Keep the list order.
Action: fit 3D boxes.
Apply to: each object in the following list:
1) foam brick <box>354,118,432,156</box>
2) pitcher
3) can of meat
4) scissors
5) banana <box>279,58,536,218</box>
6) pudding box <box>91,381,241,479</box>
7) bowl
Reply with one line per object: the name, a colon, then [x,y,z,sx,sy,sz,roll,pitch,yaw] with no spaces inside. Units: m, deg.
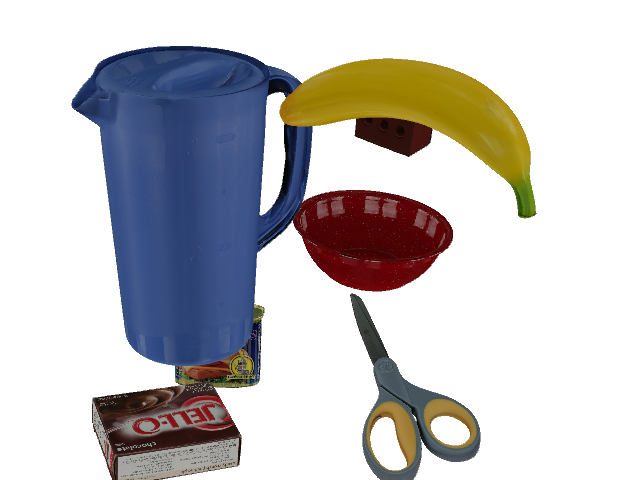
foam brick: [0.086,-0.139,1.231,0.078,0.053,0.051,23,34,28]
pitcher: [-0.098,-0.028,0.857,0.149,0.243,0.144,11,28,17]
can of meat: [-0.116,0.118,1.206,0.102,0.084,0.057,3,13,2]
scissors: [0.071,0.107,0.833,0.096,0.016,0.201,-2,39,3]
banana: [0.054,-0.079,0.665,0.198,0.070,0.037,26,10,34]
pudding box: [-0.135,0.167,0.929,0.113,0.039,0.090,-7,26,-21]
bowl: [0.050,0.006,1.078,0.162,0.055,0.162,5,27,-3]
